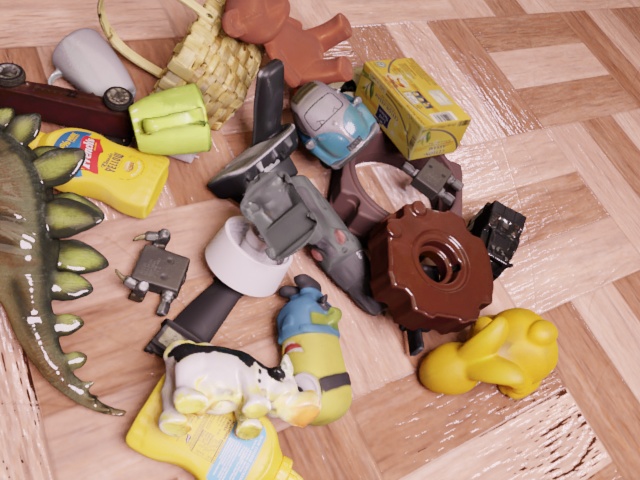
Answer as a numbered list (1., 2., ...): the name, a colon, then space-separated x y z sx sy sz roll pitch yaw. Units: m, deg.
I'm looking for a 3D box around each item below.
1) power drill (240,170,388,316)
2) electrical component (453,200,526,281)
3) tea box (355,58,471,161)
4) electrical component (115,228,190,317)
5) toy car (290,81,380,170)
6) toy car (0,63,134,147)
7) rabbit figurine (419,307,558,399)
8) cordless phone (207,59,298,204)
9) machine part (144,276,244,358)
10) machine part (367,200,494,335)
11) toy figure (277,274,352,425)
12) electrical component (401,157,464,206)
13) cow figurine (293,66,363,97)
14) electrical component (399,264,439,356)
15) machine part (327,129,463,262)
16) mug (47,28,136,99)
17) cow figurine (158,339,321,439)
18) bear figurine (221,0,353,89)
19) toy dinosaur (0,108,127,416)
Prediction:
1. power drill: -0.001 -0.002 0.698 0.232 0.086 0.207 56 18 21
2. electrical component: 0.253 0.007 0.819 0.058 0.115 0.134 31 56 -2
3. tea box: 0.140 -0.207 0.835 0.098 0.068 0.170 -12 53 -25
4. electrical component: -0.208 0.037 0.676 0.078 0.045 0.102 23 55 -4
5. toy car: 0.008 -0.185 0.796 0.109 0.102 0.162 -41 42 4
6. toy car: -0.348 -0.185 0.737 0.202 0.089 0.053 11 57 -12
7. rabbit figurine: 0.219 0.161 0.707 0.173 0.162 0.122 -13 77 -7
8. cordless phone: -0.089 -0.145 0.743 0.089 0.184 0.146 31 54 17
9. machine part: -0.146 0.099 0.667 0.084 0.039 0.139 28 56 8
10. machine part: 0.146 0.036 0.702 0.179 0.056 0.179 11 61 -21
11. toy figure: -0.008 0.135 0.667 0.089 0.082 0.180 5 56 -16
12. electrical component: 0.168 -0.094 0.803 0.094 0.021 0.063 36 55 4
13. cow figurine: 0.042 -0.264 0.929 0.195 0.085 0.127 -19 74 -26
14. electrical component: 0.144 0.100 0.747 0.048 0.074 0.119 6 54 -16
15. machine part: 0.120 -0.079 0.842 0.201 0.087 0.201 16 56 -8
16. mug: -0.330 -0.235 0.782 0.107 0.081 0.109 44 68 2
17. cow figurine: -0.083 0.155 0.573 0.167 0.068 0.098 12 35 -25
18. bear figurine: -0.048 -0.312 0.790 0.132 0.195 0.120 -10 66 26
19. toy dinosaur: -0.347 -0.013 0.600 0.198 0.105 0.471 -16 85 -20
